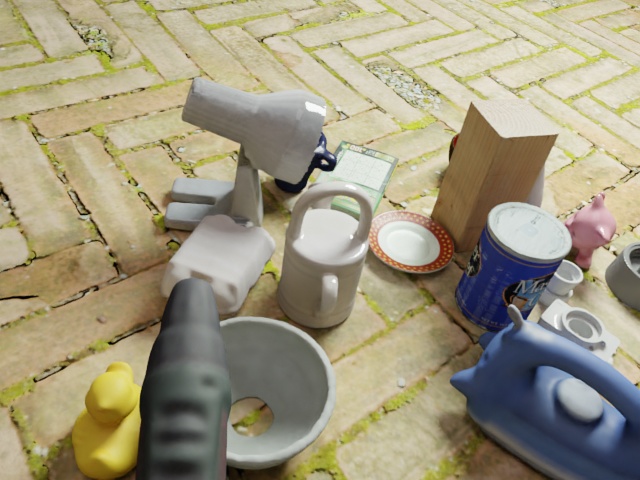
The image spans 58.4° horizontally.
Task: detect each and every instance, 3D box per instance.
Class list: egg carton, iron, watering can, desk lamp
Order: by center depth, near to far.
[{"bbox_3d":[0.278,0.173,0.600,0.257,0.141,0.119,31,47,20],"label":"iron"},{"bbox_3d":[0.004,0.002,0.684,0.101,0.194,0.172,-13,48,-23],"label":"watering can"},{"bbox_3d":[-0.125,0.033,0.717,0.107,0.069,0.150,18,44,8],"label":"egg carton"},{"bbox_3d":[-0.104,-0.110,0.765,0.203,0.213,0.118,4,44,-7],"label":"desk lamp"}]

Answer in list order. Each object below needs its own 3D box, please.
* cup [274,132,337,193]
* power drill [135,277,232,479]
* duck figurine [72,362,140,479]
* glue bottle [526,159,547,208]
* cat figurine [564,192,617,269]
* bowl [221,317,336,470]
[{"bbox_3d":[-0.028,-0.115,0.873,0.117,0.095,0.092,29,46,18],"label":"cup"},{"bbox_3d":[-0.110,0.177,0.469,0.076,0.208,0.229,1,44,-10],"label":"power drill"},{"bbox_3d":[-0.200,0.167,0.549,0.077,0.086,0.104,5,44,-6],"label":"duck figurine"},{"bbox_3d":[0.305,-0.087,0.854,0.037,0.173,0.078,-28,55,-33],"label":"glue bottle"},{"bbox_3d":[0.400,-0.023,0.848,0.067,0.118,0.128,27,45,16],"label":"cat figurine"},{"bbox_3d":[-0.069,0.165,0.587,0.167,0.075,0.167,6,43,-5],"label":"bowl"}]
